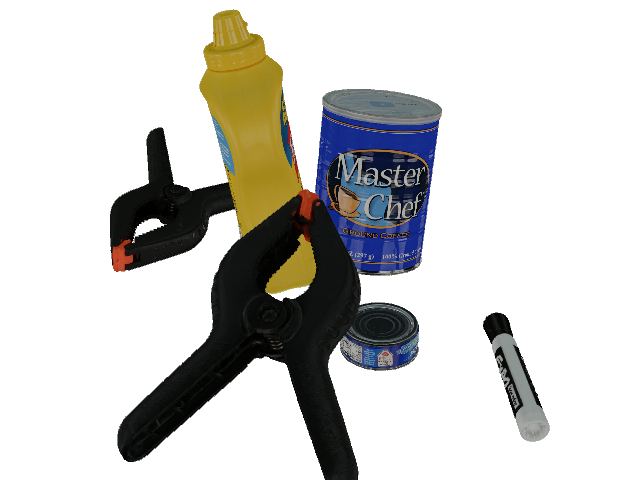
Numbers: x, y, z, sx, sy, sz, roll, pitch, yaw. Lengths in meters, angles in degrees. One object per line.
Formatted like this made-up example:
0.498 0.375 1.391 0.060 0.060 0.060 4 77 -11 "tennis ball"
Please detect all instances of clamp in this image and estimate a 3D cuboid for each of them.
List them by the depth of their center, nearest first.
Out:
-0.016 0.054 0.547 0.120 0.171 0.039 20 -26 12 "clamp"
-0.149 -0.041 1.046 0.165 0.036 0.209 24 41 21 "clamp"

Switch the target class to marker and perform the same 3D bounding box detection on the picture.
0.130 0.088 0.718 0.020 0.020 0.121 0 32 -5 "marker"

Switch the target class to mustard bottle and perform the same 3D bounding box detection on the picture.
-0.044 -0.066 0.743 0.058 0.191 0.096 -13 27 0 "mustard bottle"

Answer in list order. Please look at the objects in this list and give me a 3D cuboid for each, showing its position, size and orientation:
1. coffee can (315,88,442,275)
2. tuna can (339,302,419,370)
0.046 -0.053 0.934 0.103 0.140 0.103 5 20 -2 "coffee can"
0.064 0.103 1.157 0.086 0.034 0.086 0 30 0 "tuna can"
